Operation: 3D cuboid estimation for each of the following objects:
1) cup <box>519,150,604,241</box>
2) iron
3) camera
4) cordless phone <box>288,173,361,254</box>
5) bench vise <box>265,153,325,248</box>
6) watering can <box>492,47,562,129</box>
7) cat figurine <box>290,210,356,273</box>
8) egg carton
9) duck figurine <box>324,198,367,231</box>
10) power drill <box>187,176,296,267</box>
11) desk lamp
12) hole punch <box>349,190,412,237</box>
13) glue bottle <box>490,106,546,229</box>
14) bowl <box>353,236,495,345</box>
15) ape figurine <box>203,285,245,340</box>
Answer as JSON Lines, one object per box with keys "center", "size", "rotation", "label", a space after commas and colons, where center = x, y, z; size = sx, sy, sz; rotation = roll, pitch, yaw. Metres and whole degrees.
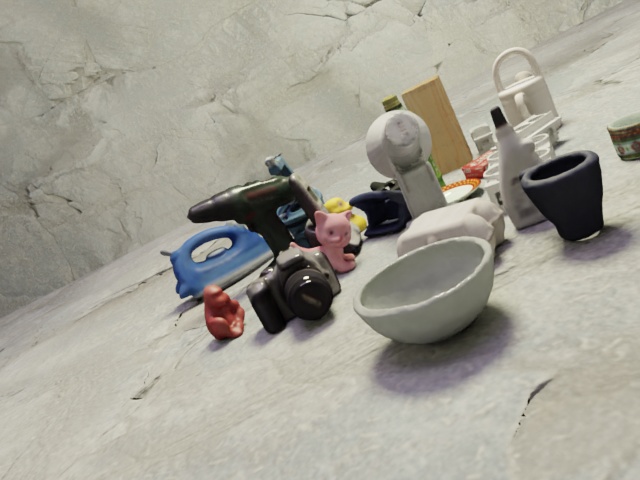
{"center": [0.298, -0.050, 0.706], "size": [0.092, 0.095, 0.117], "rotation": [-31, 14, -15], "label": "cup"}
{"center": [-0.234, 0.030, 1.329], "size": [0.259, 0.141, 0.118], "rotation": [-31, 14, -17], "label": "iron"}
{"center": [-0.041, 0.075, 0.877], "size": [0.143, 0.101, 0.136], "rotation": [-28, 13, -4], "label": "camera"}
{"center": [0.003, -0.056, 1.100], "size": [0.094, 0.185, 0.147], "rotation": [-25, 14, 9], "label": "cordless phone"}
{"center": [-0.060, -0.097, 1.301], "size": [0.121, 0.220, 0.207], "rotation": [-26, 14, 3], "label": "bench vise"}
{"center": [0.437, -0.320, 1.239], "size": [0.101, 0.194, 0.173], "rotation": [-25, 14, 9], "label": "watering can"}
{"center": [0.009, 0.004, 1.011], "size": [0.127, 0.118, 0.067], "rotation": [-25, 14, 9], "label": "cat figurine"}
{"center": [0.182, -0.003, 0.807], "size": [0.150, 0.069, 0.107], "rotation": [-16, 17, 38], "label": "egg carton"}
{"center": [0.037, -0.046, 1.213], "size": [0.104, 0.086, 0.077], "rotation": [-25, 14, 10], "label": "duck figurine"}
{"center": [-0.126, -0.023, 1.177], "size": [0.230, 0.208, 0.075], "rotation": [-31, 14, -16], "label": "power drill"}
{"center": [0.161, -0.120, 0.975], "size": [0.118, 0.214, 0.203], "rotation": [-26, 14, 4], "label": "desk lamp"}
{"center": [0.125, -0.067, 1.114], "size": [0.108, 0.091, 0.101], "rotation": [-11, 21, 49], "label": "hole punch"}
{"center": [0.274, -0.105, 0.791], "size": [0.078, 0.173, 0.037], "rotation": [-22, 14, 19], "label": "glue bottle"}
{"center": [0.125, 0.067, 0.643], "size": [0.167, 0.075, 0.167], "rotation": [-25, 13, 7], "label": "bowl"}
{"center": [-0.169, 0.119, 0.974], "size": [0.076, 0.092, 0.078], "rotation": [-14, 19, 43], "label": "ape figurine"}
